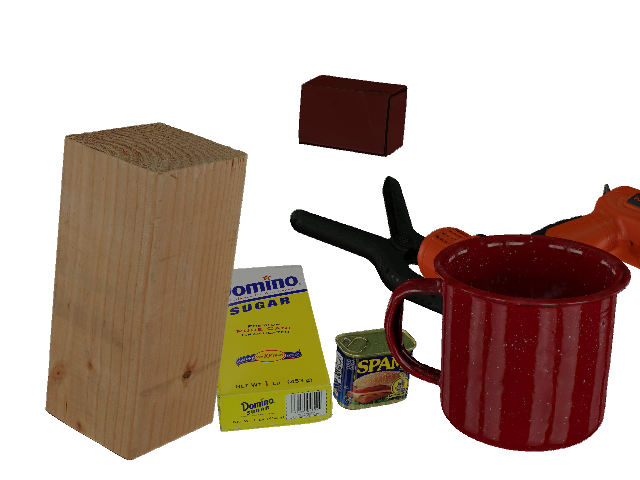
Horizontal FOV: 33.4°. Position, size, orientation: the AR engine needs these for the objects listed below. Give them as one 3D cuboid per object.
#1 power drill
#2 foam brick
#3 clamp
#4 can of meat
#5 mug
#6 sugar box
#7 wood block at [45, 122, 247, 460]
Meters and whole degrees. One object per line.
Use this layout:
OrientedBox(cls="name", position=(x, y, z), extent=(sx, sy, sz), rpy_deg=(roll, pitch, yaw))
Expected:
OrientedBox(cls="power drill", position=(0.189, 0.020, 0.762), extent=(0.187, 0.057, 0.185), rpy_deg=(-14, 28, -25))
OrientedBox(cls="foam brick", position=(0.026, -0.103, 0.879), extent=(0.078, 0.051, 0.053), rpy_deg=(11, 20, 19))
OrientedBox(cls="clamp", position=(0.076, 0.012, 1.182), extent=(0.164, 0.036, 0.210), rpy_deg=(-16, 50, -33))
OrientedBox(cls="can of meat", position=(0.067, 0.165, 1.373), extent=(0.102, 0.084, 0.057), rpy_deg=(-5, 26, -21))
OrientedBox(cls="mug", position=(0.089, 0.049, 0.527), extent=(0.117, 0.081, 0.093), rpy_deg=(4, 20, 12))
OrientedBox(cls="sugar box", position=(-0.049, 0.087, 0.925), extent=(0.093, 0.048, 0.176), rpy_deg=(-4, 36, -9))
OrientedBox(cls="wood block", position=(-0.122, 0.032, 0.741), extent=(0.090, 0.206, 0.090), rpy_deg=(22, 23, 32))
